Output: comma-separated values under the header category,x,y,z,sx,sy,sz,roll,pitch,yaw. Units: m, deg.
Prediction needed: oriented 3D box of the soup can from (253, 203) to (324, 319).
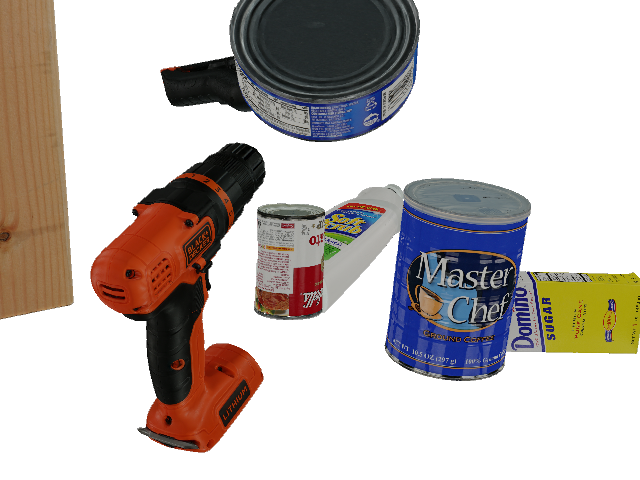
category,x,y,z,sx,sy,sz,roll,pitch,yaw
soup can,-0.030,0.019,1.041,0.068,0.102,0.068,2,13,-1

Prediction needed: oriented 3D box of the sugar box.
category,x,y,z,sx,sy,sz,roll,pitch,yaw
sugar box,0.292,0.086,1.275,0.176,0.093,0.048,0,18,-4

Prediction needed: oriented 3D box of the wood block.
category,x,y,z,sx,sy,sz,roll,pitch,yaw
wood block,-0.201,-0.064,0.603,0.090,0.206,0.090,-11,27,-28

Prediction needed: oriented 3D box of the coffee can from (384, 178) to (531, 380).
category,x,y,z,sx,sy,sz,roll,pitch,yaw
coffee can,0.111,0.030,0.878,0.103,0.140,0.103,5,19,-2

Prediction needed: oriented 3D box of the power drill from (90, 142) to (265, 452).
category,x,y,z,sx,sy,sz,roll,pitch,yaw
power drill,-0.086,0.041,0.765,0.057,0.188,0.184,11,36,26

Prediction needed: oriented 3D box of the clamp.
category,x,y,z,sx,sy,sz,roll,pitch,yaw
clamp,-0.063,-0.134,0.878,0.120,0.039,0.172,-17,20,-35

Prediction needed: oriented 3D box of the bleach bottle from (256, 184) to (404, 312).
category,x,y,z,sx,sy,sz,roll,pitch,yaw
bleach bottle,0.028,-0.005,1.327,0.103,0.068,0.250,15,36,26

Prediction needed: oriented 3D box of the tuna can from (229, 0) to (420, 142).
category,x,y,z,sx,sy,sz,roll,pitch,yaw
tuna can,0.002,-0.088,0.491,0.086,0.086,0.034,0,-31,3
